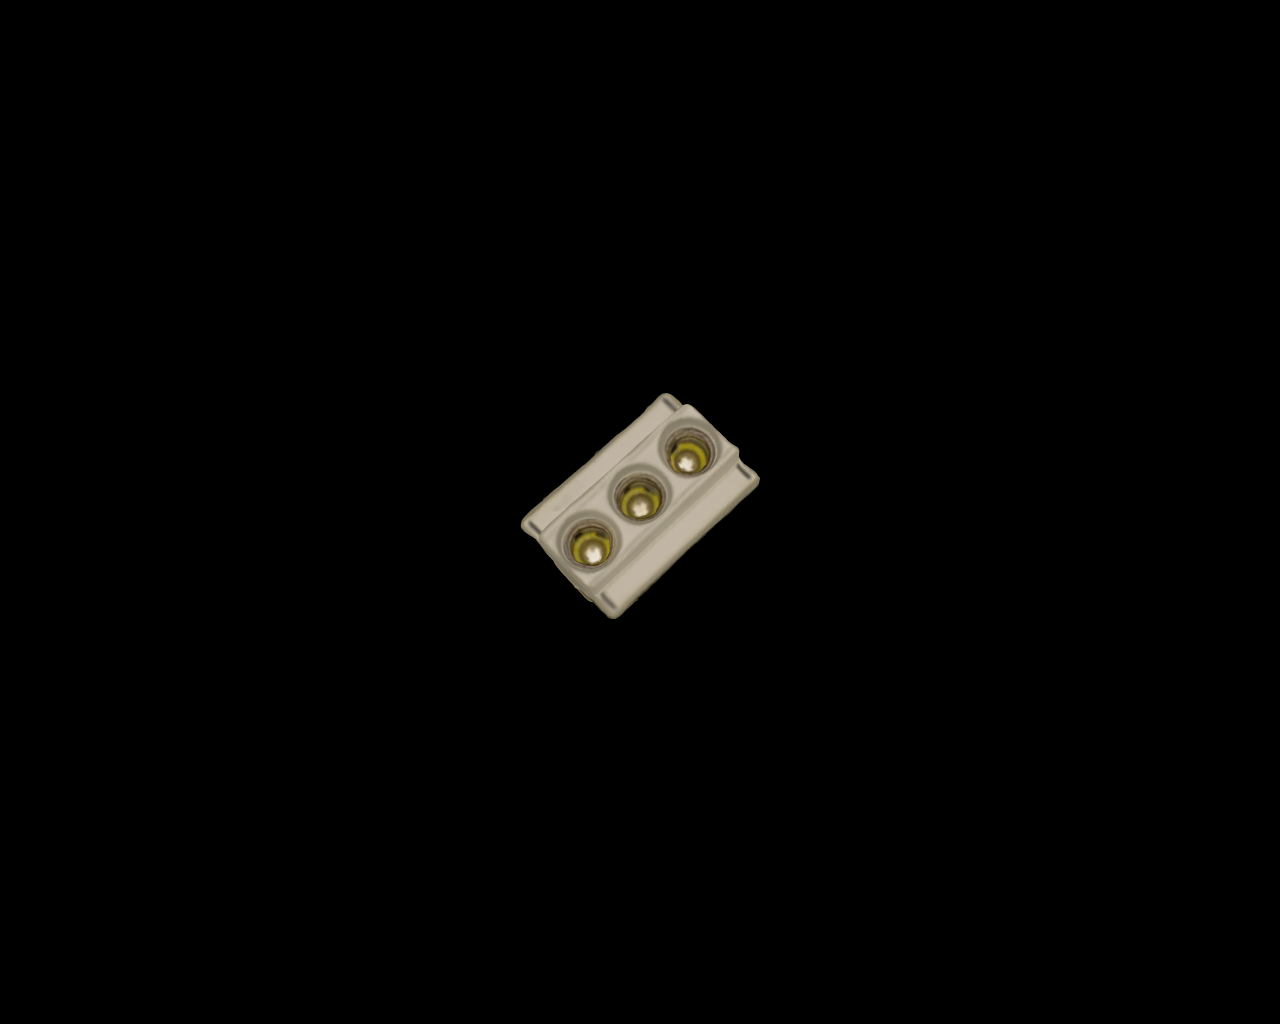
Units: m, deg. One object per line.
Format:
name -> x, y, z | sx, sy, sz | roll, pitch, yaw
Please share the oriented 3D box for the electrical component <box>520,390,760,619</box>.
electrical component -> 0.001, -0.003, 0.650 | 0.121, 0.079, 0.063 | -43, -12, -11
